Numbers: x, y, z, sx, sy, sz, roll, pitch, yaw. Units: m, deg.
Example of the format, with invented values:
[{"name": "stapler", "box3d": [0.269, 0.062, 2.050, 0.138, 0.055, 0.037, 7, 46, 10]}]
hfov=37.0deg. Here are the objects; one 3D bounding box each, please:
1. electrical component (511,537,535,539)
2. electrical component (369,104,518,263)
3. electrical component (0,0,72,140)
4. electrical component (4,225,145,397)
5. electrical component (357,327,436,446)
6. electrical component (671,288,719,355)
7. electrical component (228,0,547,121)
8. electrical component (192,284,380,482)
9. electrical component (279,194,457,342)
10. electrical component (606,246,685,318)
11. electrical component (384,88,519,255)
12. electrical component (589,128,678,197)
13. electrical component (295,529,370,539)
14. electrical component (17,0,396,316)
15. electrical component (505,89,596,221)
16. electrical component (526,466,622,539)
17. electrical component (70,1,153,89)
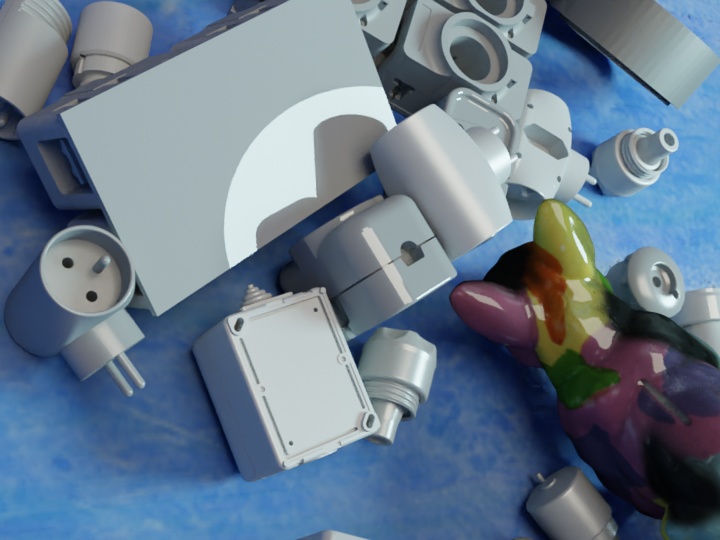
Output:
[{"name": "electrical component", "box3d": [0.109, 0.176, 0.623, 0.061, 0.035, 0.035, 19, 64, -26]}, {"name": "electrical component", "box3d": [0.056, -0.055, 0.597, 0.079, 0.044, 0.077, -33, 89, -32]}, {"name": "electrical component", "box3d": [-0.176, -0.113, 0.559, 0.043, 0.043, 0.081, 27, 61, -19]}, {"name": "electrical component", "box3d": [-0.130, 0.026, 0.514, 0.043, 0.077, 0.079, -37, 92, -34]}, {"name": "electrical component", "box3d": [0.017, 0.067, 0.605, 0.043, 0.043, 0.062, 26, 62, -19]}, {"name": "electrical component", "box3d": [0.236, 0.045, 0.738, 0.045, 0.045, 0.055, 6, 69, -28]}, {"name": "electrical component", "box3d": [0.025, -0.170, 0.686, 0.186, 0.060, 0.105, 27, 61, -19]}, {"name": "electrical component", "box3d": [-0.044, 0.055, 0.563, 0.062, 0.061, 0.096, -18, 82, -33]}, {"name": "electrical component", "box3d": [0.000, 0.000, 0.588, 0.054, 0.095, 0.059, -30, 89, -34]}, {"name": "electrical component", "box3d": [0.177, 0.015, 0.704, 0.048, 0.062, 0.048, 11, 67, -27]}, {"name": "electrical component", "box3d": [0.054, -0.055, 0.660, 0.054, 0.059, 0.095, 26, 61, -19]}, {"name": "electrical component", "box3d": [0.193, -0.078, 0.748, 0.043, 0.062, 0.043, 11, 67, -27]}, {"name": "electrical component", "box3d": [0.002, 0.170, 0.519, 0.109, 0.109, 0.056, 20, 61, -22]}, {"name": "electrical component", "box3d": [-0.073, -0.070, 0.571, 0.186, 0.060, 0.105, -36, 115, -34]}, {"name": "electrical component", "box3d": [0.125, -0.068, 0.716, 0.079, 0.043, 0.077, 27, 61, -19]}, {"name": "electrical component", "box3d": [0.134, 0.153, 0.642, 0.078, 0.040, 0.040, 51, 56, -4]}, {"name": "electrical component", "box3d": [-0.137, -0.108, 0.582, 0.040, 0.040, 0.078, 16, 65, -24]}]
